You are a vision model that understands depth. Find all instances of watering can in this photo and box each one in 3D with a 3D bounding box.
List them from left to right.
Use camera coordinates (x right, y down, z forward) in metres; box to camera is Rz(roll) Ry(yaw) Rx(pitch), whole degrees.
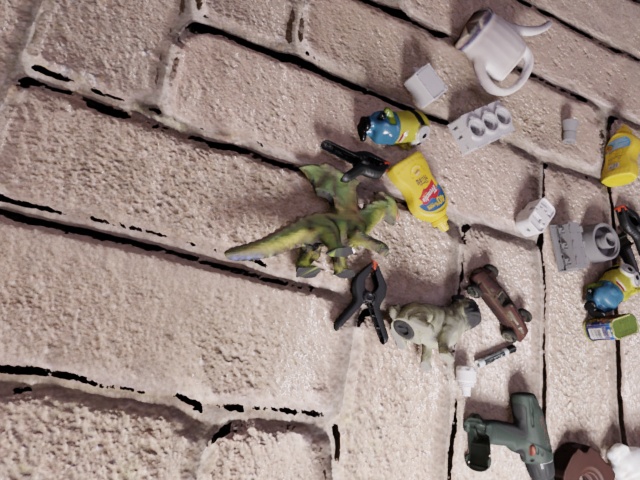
[{"bbox_3d":[0.497,-0.540,1.394,0.223,0.103,0.353,39,66,-9],"label":"watering can"}]

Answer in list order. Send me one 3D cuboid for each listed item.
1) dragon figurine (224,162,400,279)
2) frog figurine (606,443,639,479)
[{"bbox_3d":[0.003,-0.054,1.071,0.410,0.120,0.248,6,57,-24],"label":"dragon figurine"},{"bbox_3d":[0.757,0.545,1.207,0.138,0.123,0.158,-29,101,-7],"label":"frog figurine"}]
